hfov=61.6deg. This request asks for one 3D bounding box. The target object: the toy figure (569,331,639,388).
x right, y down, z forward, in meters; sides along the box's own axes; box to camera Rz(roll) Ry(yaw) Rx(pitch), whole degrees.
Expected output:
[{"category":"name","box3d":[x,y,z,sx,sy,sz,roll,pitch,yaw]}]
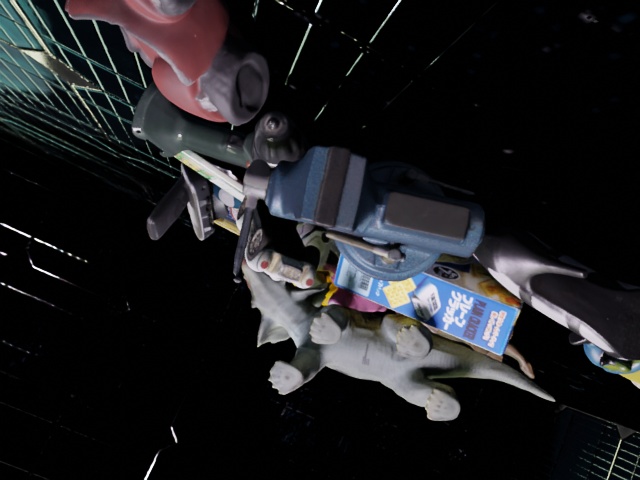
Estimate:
[{"category":"toy figure","box3d":[0.427,0.153,0.727,0.180,0.082,0.089,29,172,-16]}]

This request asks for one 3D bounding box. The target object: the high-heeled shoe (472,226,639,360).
[{"category":"high-heeled shoe","box3d":[0.278,0.062,0.608,0.248,0.086,0.145,35,171,-31]}]

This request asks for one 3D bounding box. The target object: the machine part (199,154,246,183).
[{"category":"machine part","box3d":[-0.169,-0.133,0.803,0.139,0.039,0.084,25,166,11]}]

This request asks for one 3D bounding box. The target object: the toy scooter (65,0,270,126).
[{"category":"toy scooter","box3d":[-0.121,-0.157,0.395,0.135,0.075,0.183,21,168,21]}]

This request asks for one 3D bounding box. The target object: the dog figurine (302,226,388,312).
[{"category":"dog figurine","box3d":[0.087,0.049,0.869,0.219,0.108,0.192,-6,-126,-51]}]

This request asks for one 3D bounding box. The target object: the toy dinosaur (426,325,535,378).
[{"category":"toy dinosaur","box3d":[0.245,0.147,1.138,0.472,0.105,0.198,35,177,7]}]

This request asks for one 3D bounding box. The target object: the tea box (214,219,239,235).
[{"category":"tea box","box3d":[-0.161,-0.037,1.256,0.169,0.068,0.098,29,171,-33]}]

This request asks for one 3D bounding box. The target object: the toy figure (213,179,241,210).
[{"category":"toy figure","box3d":[-0.126,-0.075,0.943,0.155,0.058,0.064,20,154,40]}]

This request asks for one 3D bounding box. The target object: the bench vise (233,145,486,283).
[{"category":"bench vise","box3d":[0.033,-0.023,0.536,0.224,0.128,0.240,1,177,-4]}]

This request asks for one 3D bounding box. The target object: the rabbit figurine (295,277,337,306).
[{"category":"rabbit figurine","box3d":[0.021,0.038,1.020,0.173,0.162,0.121,6,156,9]}]

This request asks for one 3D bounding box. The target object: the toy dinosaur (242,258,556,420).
[{"category":"toy dinosaur","box3d":[0.068,0.133,0.694,0.405,0.131,0.192,17,-169,3]}]

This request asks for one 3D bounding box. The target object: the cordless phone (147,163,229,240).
[{"category":"cordless phone","box3d":[-0.250,-0.043,0.991,0.089,0.184,0.146,16,136,13]}]

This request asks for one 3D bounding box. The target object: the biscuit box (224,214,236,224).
[{"category":"biscuit box","box3d":[-0.156,-0.056,1.157,0.202,0.059,0.063,28,172,-23]}]

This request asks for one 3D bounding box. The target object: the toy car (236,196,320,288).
[{"category":"toy car","box3d":[-0.055,-0.002,0.636,0.073,0.056,0.202,23,-163,-23]}]

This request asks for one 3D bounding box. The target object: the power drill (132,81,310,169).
[{"category":"power drill","box3d":[-0.103,-0.117,0.613,0.207,0.086,0.232,15,172,12]}]

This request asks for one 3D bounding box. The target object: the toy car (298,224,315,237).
[{"category":"toy car","box3d":[-0.002,-0.003,0.924,0.162,0.109,0.102,15,153,0]}]
